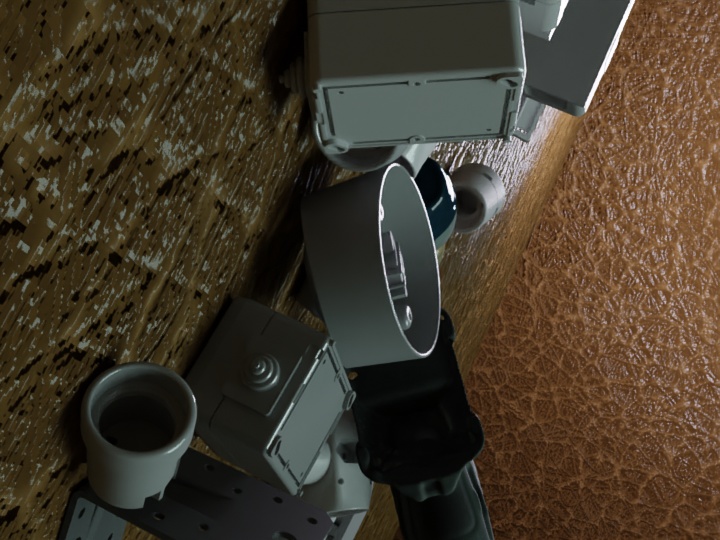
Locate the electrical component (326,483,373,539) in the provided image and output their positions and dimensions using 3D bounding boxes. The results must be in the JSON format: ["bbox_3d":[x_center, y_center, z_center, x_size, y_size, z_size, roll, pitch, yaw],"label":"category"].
[{"bbox_3d":[-0.050,0.222,0.840,0.150,0.062,0.089,-61,168,-28],"label":"electrical component"}]

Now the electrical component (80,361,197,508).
[{"bbox_3d":[-0.082,0.062,0.394,0.040,0.040,0.046,-58,172,-39],"label":"electrical component"}]

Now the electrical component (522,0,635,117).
[{"bbox_3d":[0.128,-0.202,0.671,0.186,0.105,0.060,-67,170,4],"label":"electrical component"}]

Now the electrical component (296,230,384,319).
[{"bbox_3d":[-0.009,-0.002,0.613,0.065,0.044,0.044,-63,170,11],"label":"electrical component"}]

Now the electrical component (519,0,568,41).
[{"bbox_3d":[0.074,-0.191,0.467,0.150,0.089,0.061,-64,169,-12],"label":"electrical component"}]

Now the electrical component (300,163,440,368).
[{"bbox_3d":[0.007,0.000,0.543,0.099,0.064,0.099,-14,90,-85],"label":"electrical component"}]

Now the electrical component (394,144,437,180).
[{"bbox_3d":[0.025,-0.097,0.562,0.079,0.043,0.077,81,34,-70],"label":"electrical component"}]

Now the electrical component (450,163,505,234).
[{"bbox_3d":[0.098,-0.064,0.969,0.047,0.055,0.055,-43,155,-57],"label":"electrical component"}]

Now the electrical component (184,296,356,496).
[{"bbox_3d":[-0.048,0.057,0.510,0.061,0.061,0.096,-60,162,-19],"label":"electrical component"}]

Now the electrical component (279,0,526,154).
[{"bbox_3d":[0.015,-0.088,0.434,0.061,0.096,0.061,80,7,-72],"label":"electrical component"}]

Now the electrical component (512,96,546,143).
[{"bbox_3d":[0.103,-0.159,0.750,0.121,0.079,0.063,-65,-168,-7],"label":"electrical component"}]

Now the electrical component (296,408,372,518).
[{"bbox_3d":[-0.032,0.125,0.718,0.079,0.043,0.077,15,61,-51],"label":"electrical component"}]

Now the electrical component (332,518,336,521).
[{"bbox_3d":[-0.035,0.142,0.784,0.083,0.047,0.075,-60,157,-31],"label":"electrical component"}]

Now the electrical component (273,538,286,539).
[{"bbox_3d":[-0.067,0.179,0.687,0.073,0.052,0.138,-69,169,13],"label":"electrical component"}]

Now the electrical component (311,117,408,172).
[{"bbox_3d":[0.005,-0.077,0.504,0.055,0.048,0.066,-64,172,-54],"label":"electrical component"}]
